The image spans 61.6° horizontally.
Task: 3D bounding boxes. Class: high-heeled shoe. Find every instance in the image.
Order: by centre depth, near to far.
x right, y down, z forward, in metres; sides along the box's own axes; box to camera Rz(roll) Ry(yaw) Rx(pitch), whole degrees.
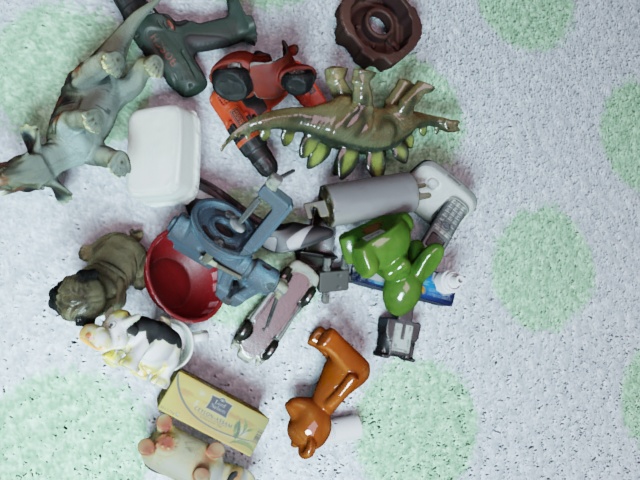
[{"bbox_3d":[-0.106,-0.052,0.932,0.249,0.086,0.145,-7,106,2],"label":"high-heeled shoe"}]

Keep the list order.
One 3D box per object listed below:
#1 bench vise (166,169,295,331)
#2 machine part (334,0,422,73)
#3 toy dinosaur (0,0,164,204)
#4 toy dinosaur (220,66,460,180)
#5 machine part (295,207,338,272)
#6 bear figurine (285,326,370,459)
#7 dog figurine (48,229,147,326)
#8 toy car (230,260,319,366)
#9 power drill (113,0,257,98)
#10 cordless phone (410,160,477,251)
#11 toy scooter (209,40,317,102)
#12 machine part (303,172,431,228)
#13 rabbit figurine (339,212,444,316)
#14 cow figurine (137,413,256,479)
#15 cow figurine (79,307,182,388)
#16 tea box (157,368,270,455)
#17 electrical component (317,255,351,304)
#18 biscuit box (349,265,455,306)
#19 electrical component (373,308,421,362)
[{"bbox_3d":[-0.113,-0.002,0.842,0.223,0.240,0.129,39,30,-6],"label":"bench vise"},{"bbox_3d":[0.115,-0.426,1.076,0.179,0.056,0.179,2,83,-18],"label":"machine part"},{"bbox_3d":[-0.373,-0.214,0.861,0.131,0.192,0.405,51,47,-50],"label":"toy dinosaur"},{"bbox_3d":[0.056,-0.209,0.973,0.471,0.105,0.198,1,104,-23],"label":"toy dinosaur"},{"bbox_3d":[-0.002,-0.003,0.997,0.084,0.039,0.138,13,91,-10],"label":"machine part"},{"bbox_3d":[-0.007,0.262,0.931,0.132,0.120,0.196,44,79,-4],"label":"bear figurine"},{"bbox_3d":[-0.324,0.048,0.816,0.121,0.190,0.172,19,77,-14],"label":"dog figurine"},{"bbox_3d":[-0.078,0.128,0.950,0.073,0.056,0.201,37,82,-9],"label":"toy car"},{"bbox_3d":[-0.230,-0.385,0.953,0.207,0.086,0.232,-29,94,-22],"label":"power drill"},{"bbox_3d":[0.202,-0.046,1.032,0.146,0.089,0.184,37,69,-10],"label":"cordless phone"},{"bbox_3d":[-0.094,-0.298,0.927,0.184,0.075,0.135,1,48,7],"label":"toy scooter"},{"bbox_3d":[0.087,-0.074,0.961,0.243,0.079,0.079,-11,87,-17],"label":"machine part"},{"bbox_3d":[0.131,0.045,0.944,0.159,0.121,0.170,-30,110,-17],"label":"rabbit figurine"},{"bbox_3d":[-0.194,0.369,0.864,0.195,0.127,0.085,25,51,3],"label":"cow figurine"},{"bbox_3d":[-0.260,0.140,0.765,0.068,0.167,0.098,12,63,28],"label":"cow figurine"},{"bbox_3d":[-0.178,0.278,0.884,0.169,0.098,0.068,32,75,-9],"label":"tea box"},{"bbox_3d":[0.026,0.073,0.993,0.063,0.021,0.093,-3,109,-18],"label":"electrical component"},{"bbox_3d":[0.160,0.076,1.028,0.203,0.063,0.059,16,79,-15],"label":"biscuit box"},{"bbox_3d":[0.149,0.168,1.021,0.075,0.048,0.119,9,81,-16],"label":"electrical component"}]
